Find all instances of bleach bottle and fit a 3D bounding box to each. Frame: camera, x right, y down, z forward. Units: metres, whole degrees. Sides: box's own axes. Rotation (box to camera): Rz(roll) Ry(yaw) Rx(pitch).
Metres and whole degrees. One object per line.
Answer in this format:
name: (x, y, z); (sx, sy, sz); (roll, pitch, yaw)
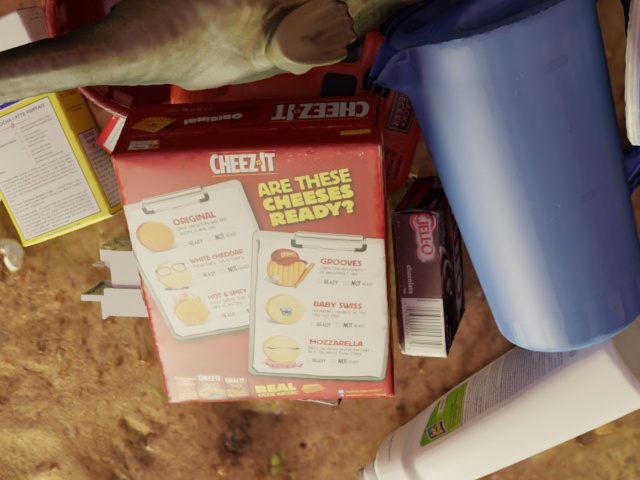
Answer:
bleach bottle: (0.133, 0.134, 0.820); (0.251, 0.102, 0.068); (-34, 103, 29)

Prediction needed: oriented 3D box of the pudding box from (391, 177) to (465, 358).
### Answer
pudding box: (0.082, 0.018, 0.788); (0.039, 0.090, 0.113); (2, 110, 17)

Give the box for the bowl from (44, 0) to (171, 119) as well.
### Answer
bowl: (-0.117, -0.169, 0.782); (0.162, 0.055, 0.162); (-2, 110, -7)

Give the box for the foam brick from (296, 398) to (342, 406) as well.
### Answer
foam brick: (0.000, 0.089, 0.843); (0.053, 0.078, 0.051); (8, 109, 13)

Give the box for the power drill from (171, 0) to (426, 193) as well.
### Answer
power drill: (-0.003, -0.136, 0.748); (0.187, 0.057, 0.184); (12, 104, -10)

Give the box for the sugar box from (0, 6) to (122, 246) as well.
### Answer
sugar box: (-0.232, -0.090, 0.864); (0.093, 0.048, 0.176); (-18, 99, 21)

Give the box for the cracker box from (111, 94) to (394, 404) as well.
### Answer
cracker box: (-0.034, 0.011, 0.714); (0.164, 0.072, 0.214); (-2, 127, 5)

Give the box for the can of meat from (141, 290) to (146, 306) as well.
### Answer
can of meat: (-0.086, 0.053, 0.850); (0.058, 0.083, 0.102); (-24, 101, 21)

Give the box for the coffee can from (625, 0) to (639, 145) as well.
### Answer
coffee can: (0.249, -0.103, 0.597); (0.140, 0.102, 0.103); (4, 110, 22)

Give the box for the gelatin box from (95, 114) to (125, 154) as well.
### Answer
gelatin box: (-0.121, -0.082, 0.843); (0.089, 0.030, 0.073); (37, 113, 1)

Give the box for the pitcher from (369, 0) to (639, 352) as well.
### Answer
pitcher: (0.150, -0.055, 0.710); (0.149, 0.144, 0.243); (-3, 120, 37)
